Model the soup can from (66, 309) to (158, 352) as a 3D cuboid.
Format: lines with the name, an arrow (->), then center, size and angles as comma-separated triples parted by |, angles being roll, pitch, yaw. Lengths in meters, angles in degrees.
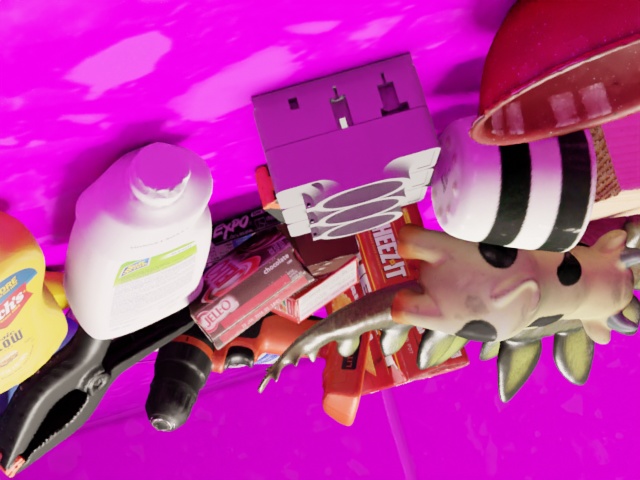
soup can -> -0.189, 0.082, 1.041 | 0.102, 0.068, 0.068 | -17, 171, 16

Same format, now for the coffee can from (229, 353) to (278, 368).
coffee can -> -0.072, 0.081, 1.121 | 0.103, 0.103, 0.140 | -18, 171, 11

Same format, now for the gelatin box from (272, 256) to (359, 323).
gelatin box -> -0.019, 0.034, 0.977 | 0.073, 0.030, 0.089 | 21, -141, 36

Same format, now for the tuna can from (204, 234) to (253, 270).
tuna can -> -0.082, 0.015, 0.920 | 0.086, 0.034, 0.086 | -16, 171, -3

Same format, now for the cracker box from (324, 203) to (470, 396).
cracker box -> 0.062, 0.067, 1.075 | 0.072, 0.164, 0.214 | -16, 172, -14

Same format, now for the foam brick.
foam brick -> -0.006, 0.001, 0.911 | 0.053, 0.051, 0.078 | -14, 171, -16

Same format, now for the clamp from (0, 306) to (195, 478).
clamp -> -0.185, 0.105, 0.873 | 0.210, 0.036, 0.164 | -51, 157, -4

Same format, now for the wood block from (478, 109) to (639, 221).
wood block -> 0.217, -0.068, 0.755 | 0.205, 0.091, 0.090 | -8, 169, -44

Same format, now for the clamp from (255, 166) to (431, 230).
clamp -> 0.017, -0.033, 0.777 | 0.171, 0.039, 0.120 | -3, 154, -35

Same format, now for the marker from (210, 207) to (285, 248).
marker -> -0.068, -0.009, 0.845 | 0.121, 0.020, 0.020 | -19, 171, 19

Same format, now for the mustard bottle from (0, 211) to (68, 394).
mustard bottle -> -0.208, 0.031, 0.633 | 0.096, 0.058, 0.192 | -30, 158, -19

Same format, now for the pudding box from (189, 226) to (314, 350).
pudding box -> -0.057, 0.033, 0.821 | 0.090, 0.039, 0.113 | -35, -169, -3

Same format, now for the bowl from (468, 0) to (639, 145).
bowl -> 0.145, -0.101, 0.534 | 0.162, 0.055, 0.162 | -15, 171, -3

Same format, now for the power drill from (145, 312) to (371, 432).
power drill -> -0.053, 0.110, 0.971 | 0.187, 0.184, 0.057 | 14, 138, 1

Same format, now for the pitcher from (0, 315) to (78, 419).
pitcher -> -0.303, 0.120, 0.911 | 0.145, 0.149, 0.242 | -57, 165, 8

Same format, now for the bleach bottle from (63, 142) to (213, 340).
bleach bottle -> -0.107, -0.004, 0.670 | 0.102, 0.068, 0.251 | -27, 171, -22

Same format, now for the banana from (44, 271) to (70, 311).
banana -> -0.216, 0.030, 0.789 | 0.069, 0.037, 0.197 | -34, 171, 3
